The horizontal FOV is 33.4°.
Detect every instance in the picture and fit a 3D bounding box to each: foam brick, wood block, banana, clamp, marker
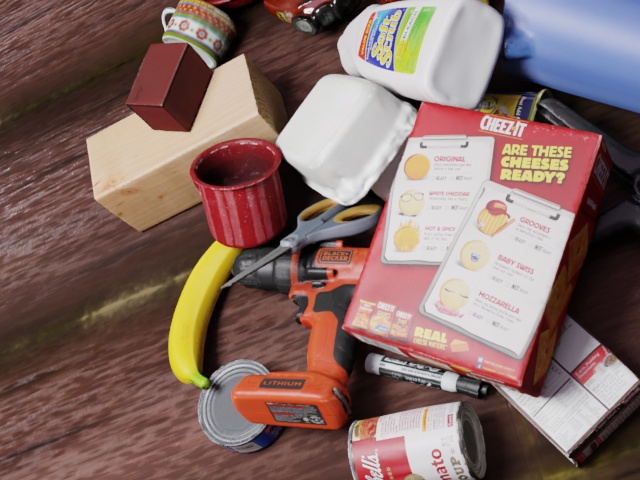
[{"bbox_3d":[-0.157,-0.160,1.114,0.053,0.051,0.078,7,68,33],"label":"foam brick"},{"bbox_3d":[-0.141,-0.102,1.165,0.206,0.090,0.091,-26,56,16],"label":"wood block"},{"bbox_3d":[-0.117,0.071,1.089,0.070,0.037,0.197,-7,53,25],"label":"banana"},{"bbox_3d":[0.275,-0.050,0.919,0.210,0.036,0.164,-2,75,16],"label":"clamp"},{"bbox_3d":[0.097,0.123,0.963,0.121,0.020,0.020,9,70,32],"label":"marker"}]

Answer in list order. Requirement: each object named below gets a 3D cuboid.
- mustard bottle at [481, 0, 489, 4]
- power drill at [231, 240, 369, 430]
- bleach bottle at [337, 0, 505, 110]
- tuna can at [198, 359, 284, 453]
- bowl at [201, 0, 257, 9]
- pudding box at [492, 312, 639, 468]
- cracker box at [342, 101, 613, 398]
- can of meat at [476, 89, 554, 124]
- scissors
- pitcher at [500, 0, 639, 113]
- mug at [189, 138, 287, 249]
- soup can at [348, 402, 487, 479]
[{"bbox_3d":[0.148,-0.301,1.127,0.096,0.058,0.191,-14,59,16],"label":"mustard bottle"},{"bbox_3d":[-0.019,0.081,0.999,0.185,0.057,0.187,0,52,25],"label":"power drill"},{"bbox_3d":[0.079,-0.183,1.043,0.251,0.068,0.102,21,92,65],"label":"bleach bottle"},{"bbox_3d":[-0.073,0.161,1.027,0.086,0.033,0.086,-13,60,23],"label":"tuna can"},{"bbox_3d":[-0.098,-0.334,1.281,0.162,0.055,0.162,-13,60,23],"label":"bowl"},{"bbox_3d":[0.204,0.118,0.895,0.090,0.039,0.114,-46,51,2],"label":"pudding box"},{"bbox_3d":[0.134,0.005,0.898,0.164,0.072,0.213,15,80,28],"label":"cracker box"},{"bbox_3d":[0.170,-0.093,1.011,0.084,0.057,0.102,8,69,33],"label":"can of meat"},{"bbox_3d":[-0.007,0.001,1.006,0.096,0.016,0.201,-1,24,26],"label":"scissors"},{"bbox_3d":[0.297,-0.180,0.952,0.243,0.144,0.149,27,92,32],"label":"pitcher"},{"bbox_3d":[-0.088,-0.049,1.089,0.117,0.081,0.093,19,45,34],"label":"mug"},{"bbox_3d":[0.084,0.179,0.911,0.102,0.068,0.068,-14,60,22],"label":"soup can"}]
